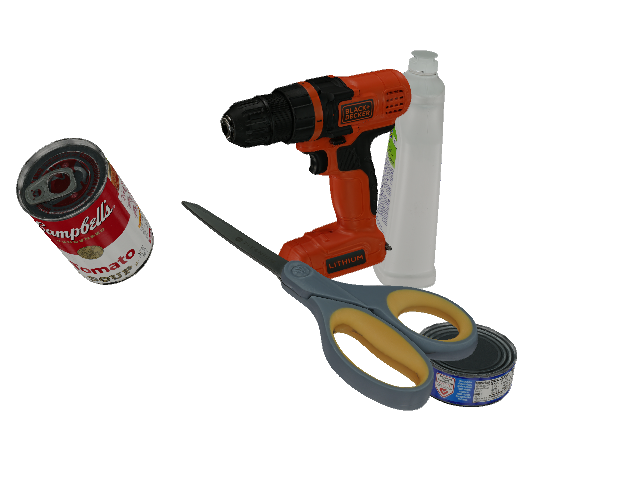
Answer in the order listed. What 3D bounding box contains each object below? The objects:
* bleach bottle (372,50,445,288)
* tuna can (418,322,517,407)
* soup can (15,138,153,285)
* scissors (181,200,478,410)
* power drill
[{"bbox_3d":[0.101,-0.080,1.167,0.068,0.251,0.102,0,26,-9],"label":"bleach bottle"},{"bbox_3d":[0.122,0.105,0.910,0.086,0.034,0.086,3,26,-2],"label":"tuna can"},{"bbox_3d":[-0.171,-0.019,0.786,0.068,0.068,0.102,0,-29,13],"label":"soup can"},{"bbox_3d":[0.008,0.022,0.600,0.096,0.016,0.202,-13,40,-30],"label":"scissors"},{"bbox_3d":[-0.002,-0.055,0.964,0.184,0.188,0.057,-15,33,-26],"label":"power drill"}]
